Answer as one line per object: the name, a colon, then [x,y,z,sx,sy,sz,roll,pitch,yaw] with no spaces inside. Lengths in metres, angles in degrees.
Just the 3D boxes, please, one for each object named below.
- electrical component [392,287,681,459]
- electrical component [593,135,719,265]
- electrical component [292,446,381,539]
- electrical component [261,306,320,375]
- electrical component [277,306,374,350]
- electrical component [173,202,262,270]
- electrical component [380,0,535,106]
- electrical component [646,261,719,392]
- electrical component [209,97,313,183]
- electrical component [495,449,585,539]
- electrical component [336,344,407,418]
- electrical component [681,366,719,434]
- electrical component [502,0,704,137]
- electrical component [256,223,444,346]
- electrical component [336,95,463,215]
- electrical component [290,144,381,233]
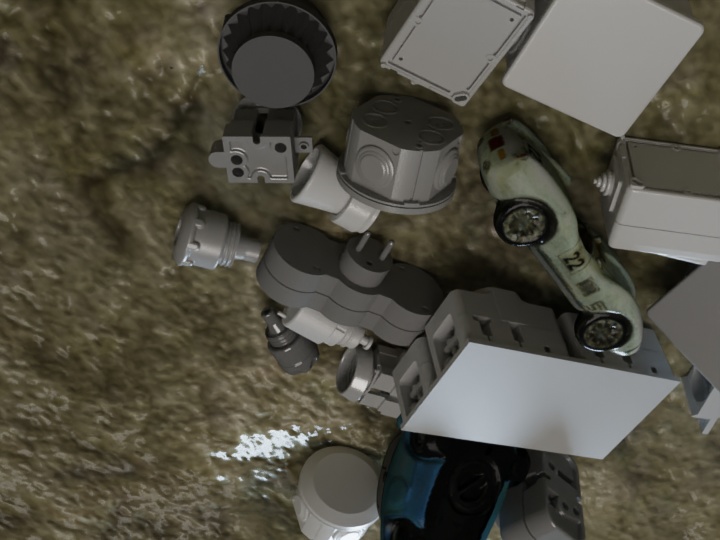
electrical component: [0.131,0.080,0.823,0.186,0.060,0.105,12,133,-24]
electrical component: [0.203,-0.047,0.729,0.096,0.061,0.061,7,131,-1]
electrical component: [-0.019,0.202,0.956,0.080,0.080,0.051,15,136,-9]
electrical component: [-0.059,0.054,0.858,0.035,0.035,0.061,-19,125,20]
electrical component: [-0.024,0.040,0.839,0.078,0.040,0.040,30,127,-20]
electrical component: [-0.104,-0.021,0.791,0.062,0.048,0.048,14,131,-17]
electrical component: [0.056,-0.152,0.654,0.062,0.061,0.096,23,137,-15]
electrical component: [0.273,0.030,0.776,0.099,0.048,0.099,48,126,9]
electrical component: [-0.064,-0.089,0.718,0.066,0.055,0.048,1,131,4]
electrical component: [0.152,0.200,0.928,0.059,0.095,0.054,-35,120,30]
electrical component: [0.014,0.087,0.875,0.055,0.048,0.066,17,131,-20]
electrical component: [0.298,0.091,0.855,0.064,0.042,0.081,10,132,-6]
electrical component: [0.145,-0.142,0.658,0.100,0.048,0.099,21,130,-14]
electrical component: [0.000,0.000,0.794,0.138,0.052,0.073,20,130,-14]
electrical component: [0.027,-0.076,0.708,0.080,0.080,0.051,9,126,-3]
electrical component: [-0.015,-0.056,0.751,0.055,0.045,0.045,27,128,-18]
